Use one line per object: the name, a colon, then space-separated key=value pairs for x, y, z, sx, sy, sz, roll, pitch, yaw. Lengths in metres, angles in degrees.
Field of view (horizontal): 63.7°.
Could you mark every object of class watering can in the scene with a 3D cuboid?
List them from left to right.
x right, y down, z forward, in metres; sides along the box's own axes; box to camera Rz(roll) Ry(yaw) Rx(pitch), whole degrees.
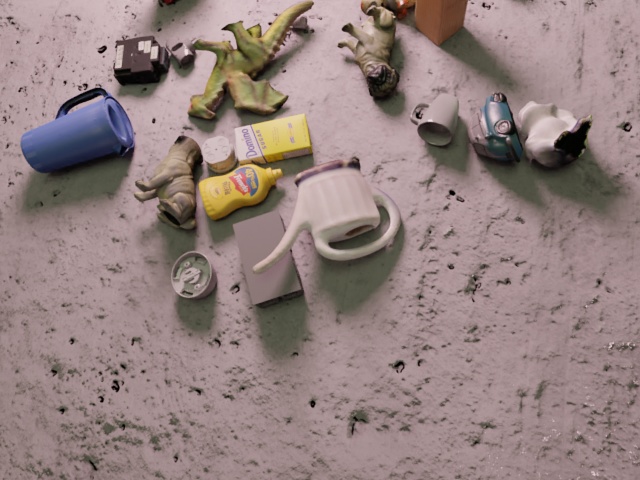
watering can: x=0.003 y=-0.055 z=1.102 sx=0.349 sy=0.102 sz=0.228 roll=-13 pitch=70 yaw=-17

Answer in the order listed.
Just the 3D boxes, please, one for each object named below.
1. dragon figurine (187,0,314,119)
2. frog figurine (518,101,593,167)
dragon figurine: x=-0.161 y=-0.428 z=1.294 sx=0.410 sy=0.122 sz=0.243 roll=-24 pitch=87 yaw=1
frog figurine: x=0.498 y=-0.233 z=1.132 sx=0.137 sy=0.121 sz=0.162 roll=-49 pitch=36 yaw=0
